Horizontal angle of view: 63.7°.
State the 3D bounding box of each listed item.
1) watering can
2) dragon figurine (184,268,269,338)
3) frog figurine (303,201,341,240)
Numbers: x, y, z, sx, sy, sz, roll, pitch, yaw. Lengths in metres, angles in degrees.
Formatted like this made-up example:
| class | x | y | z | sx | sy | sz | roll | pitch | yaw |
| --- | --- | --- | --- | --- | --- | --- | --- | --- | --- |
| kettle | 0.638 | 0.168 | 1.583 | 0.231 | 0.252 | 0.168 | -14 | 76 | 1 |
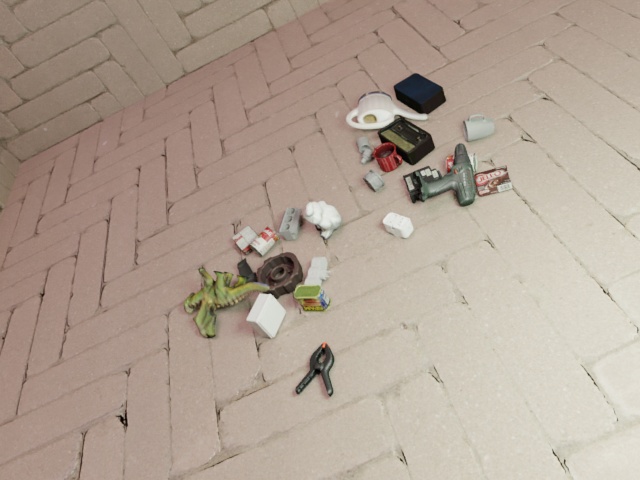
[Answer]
| class | x | y | z | sx | sy | sz | roll | pitch | yaw |
| --- | --- | --- | --- | --- | --- | --- | --- | --- | --- |
| watering can | 0.284 | -0.559 | 2.239 | 0.347 | 0.101 | 0.230 | -4 | 46 | 8 |
| dragon figurine | -0.357 | 0.231 | 1.841 | 0.411 | 0.121 | 0.244 | 10 | 81 | 42 |
| frog figurine | 0.006 | -0.096 | 1.902 | 0.122 | 0.156 | 0.141 | -19 | 43 | 11 |
